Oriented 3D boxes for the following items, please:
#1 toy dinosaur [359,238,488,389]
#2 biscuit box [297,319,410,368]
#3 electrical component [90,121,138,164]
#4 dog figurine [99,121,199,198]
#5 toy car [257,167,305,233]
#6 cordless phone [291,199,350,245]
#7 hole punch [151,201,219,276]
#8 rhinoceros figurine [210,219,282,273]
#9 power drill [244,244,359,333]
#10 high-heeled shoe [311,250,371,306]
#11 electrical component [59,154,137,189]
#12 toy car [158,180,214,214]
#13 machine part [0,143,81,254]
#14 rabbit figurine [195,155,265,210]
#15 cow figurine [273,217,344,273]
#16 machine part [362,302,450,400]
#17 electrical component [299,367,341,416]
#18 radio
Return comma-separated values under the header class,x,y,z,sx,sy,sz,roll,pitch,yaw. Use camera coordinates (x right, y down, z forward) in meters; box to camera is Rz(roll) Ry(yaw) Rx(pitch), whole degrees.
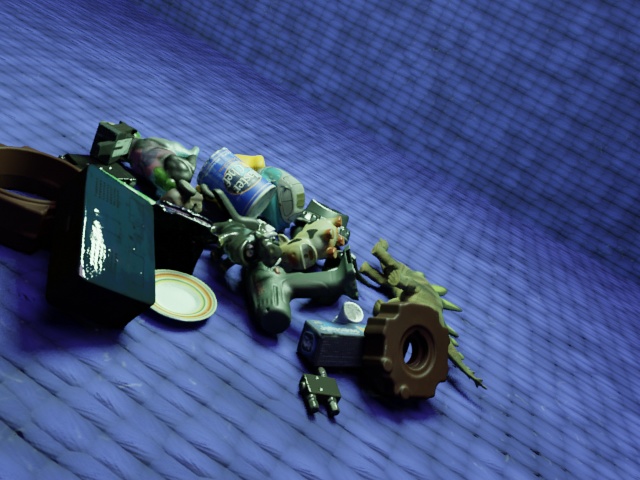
class,x,y,z,sx,sy,sz,roll,pitch,yaw
toy dinosaur,0.216,0.136,1.183,0.198,0.105,0.472,21,27,-24
biscuit box,0.061,0.183,0.938,0.202,0.062,0.059,11,9,-34
electrical component,-0.421,-0.191,1.067,0.048,0.074,0.119,30,25,6
dog figurine,-0.387,-0.176,1.174,0.219,0.108,0.192,18,28,-18
toy car,-0.088,-0.096,1.258,0.103,0.161,0.109,-5,5,27
cordless phone,-0.002,-0.003,1.296,0.146,0.088,0.184,25,33,-7
hole punch,-0.256,-0.006,0.951,0.142,0.115,0.092,25,15,-8
rhinoceros figurine,-0.140,0.011,0.991,0.112,0.073,0.190,-18,21,-29
power drill,-0.037,0.065,0.984,0.207,0.085,0.232,-6,33,-3
high-heeled shoe,0.012,0.062,1.143,0.145,0.086,0.248,40,19,30
electrical component,-0.435,-0.115,1.055,0.134,0.058,0.115,37,26,24
toy car,-0.263,-0.070,1.057,0.053,0.089,0.202,46,3,2
machine part,-0.478,-0.074,0.879,0.201,0.087,0.201,25,24,-8
rabbit figurine,-0.207,-0.127,1.272,0.162,0.121,0.173,15,44,-21
cow figurine,-0.026,0.009,1.153,0.127,0.085,0.195,-7,17,17
machine part,0.152,0.189,0.920,0.179,0.179,0.056,11,-14,-34
electrical component,-0.002,0.230,0.831,0.063,0.021,0.094,17,25,-23
radio,-0.314,0.008,0.790,0.131,0.073,0.230,38,27,-44
